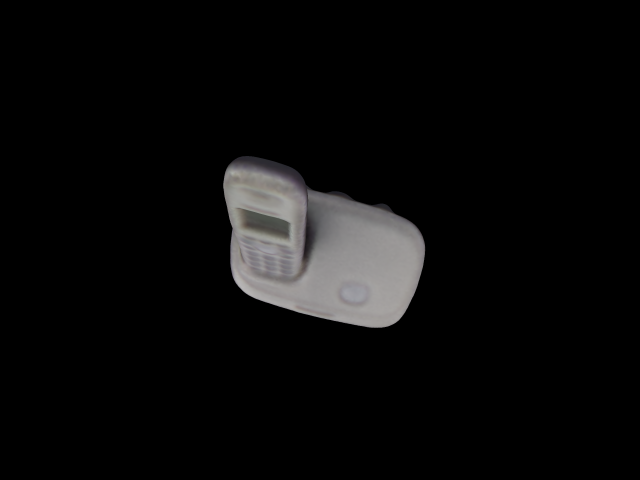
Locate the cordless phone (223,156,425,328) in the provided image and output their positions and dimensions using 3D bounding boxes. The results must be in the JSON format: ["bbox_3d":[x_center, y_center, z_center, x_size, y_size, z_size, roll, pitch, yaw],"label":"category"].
[{"bbox_3d":[0.004,0.001,0.400,0.147,0.185,0.094,11,79,3],"label":"cordless phone"}]
